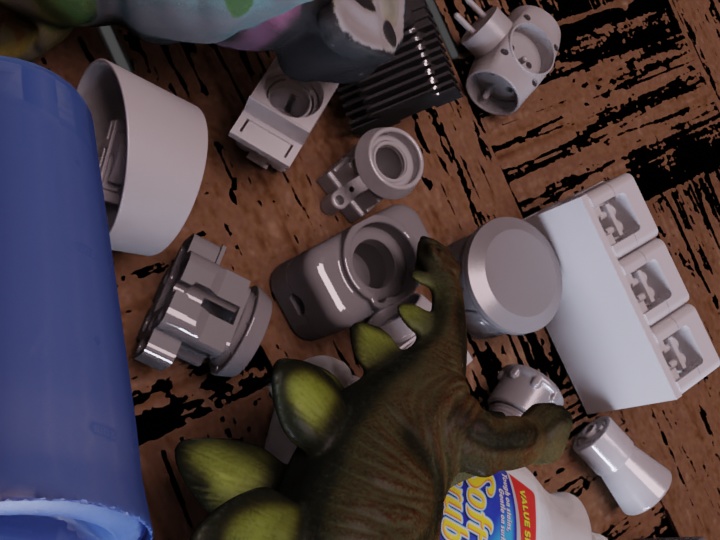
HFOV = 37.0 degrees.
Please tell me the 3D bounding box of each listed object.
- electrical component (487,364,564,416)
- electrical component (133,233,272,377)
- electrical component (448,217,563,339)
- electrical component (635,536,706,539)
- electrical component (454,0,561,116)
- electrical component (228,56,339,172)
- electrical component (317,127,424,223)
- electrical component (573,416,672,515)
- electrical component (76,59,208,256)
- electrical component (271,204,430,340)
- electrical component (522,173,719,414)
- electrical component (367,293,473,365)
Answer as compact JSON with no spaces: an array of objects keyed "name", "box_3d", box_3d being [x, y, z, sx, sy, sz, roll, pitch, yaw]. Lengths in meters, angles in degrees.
[{"name":"electrical component","box_3d":[0.105,0.098,0.725,0.048,0.048,0.062,43,66,-15]},{"name":"electrical component","box_3d":[-0.088,0.027,0.620,0.057,0.058,0.078,28,64,-19]},{"name":"electrical component","box_3d":[0.095,0.007,0.739,0.080,0.051,0.080,9,73,-29]},{"name":"electrical component","box_3d":[0.201,0.223,0.735,0.077,0.066,0.047,-29,93,-34]},{"name":"electrical component","box_3d":[0.102,-0.167,0.795,0.079,0.044,0.077,42,60,-15]},{"name":"electrical component","box_3d":[-0.048,-0.098,0.673,0.042,0.064,0.081,31,62,-5]},{"name":"electrical component","box_3d":[0.010,-0.065,0.704,0.048,0.055,0.066,51,58,-10]},{"name":"electrical component","box_3d":[0.184,0.136,0.765,0.065,0.044,0.044,46,58,-7]},{"name":"electrical component","box_3d":[-0.129,-0.059,0.595,0.064,0.099,0.099,17,68,-33]},{"name":"electrical component","box_3d":[0.000,0.000,0.679,0.095,0.059,0.053,-30,93,-34]},{"name":"electrical component","box_3d":[0.179,0.017,0.764,0.062,0.089,0.150,-26,91,-34]},{"name":"electrical component","box_3d":[0.035,0.049,0.696,0.066,0.048,0.055,-39,106,-33]}]
